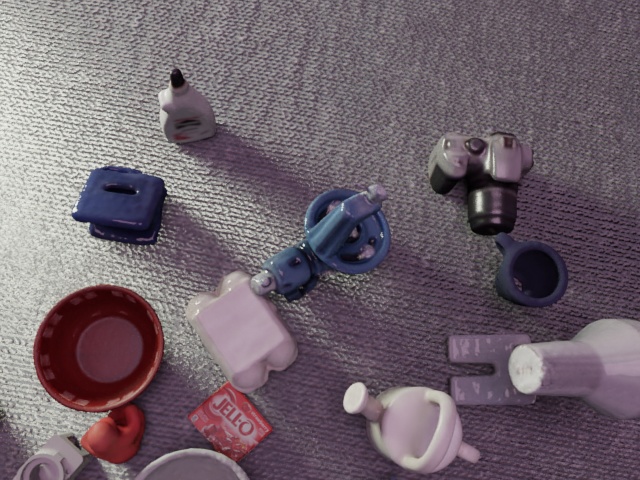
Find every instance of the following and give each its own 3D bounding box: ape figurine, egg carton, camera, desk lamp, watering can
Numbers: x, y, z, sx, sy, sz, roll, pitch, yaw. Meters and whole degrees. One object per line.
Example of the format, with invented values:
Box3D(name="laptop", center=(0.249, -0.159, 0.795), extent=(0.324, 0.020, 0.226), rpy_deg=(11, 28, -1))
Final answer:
Box3D(name="ape figurine", center=(-0.259, 0.241, 0.709), extent=(0.078, 0.092, 0.076), rpy_deg=(-11, 77, -8))
Box3D(name="egg carton", center=(-0.103, 0.120, 0.767), extent=(0.107, 0.069, 0.150), rpy_deg=(-35, 82, -13))
Box3D(name="camera", center=(0.239, -0.082, 0.836), extent=(0.143, 0.101, 0.137), rpy_deg=(5, 75, -4))
Box3D(name="desk lamp", center=(0.289, 0.165, 0.720), extent=(0.203, 0.213, 0.118), rpy_deg=(0, 76, -5))
Box3D(name="watering can", center=(0.113, 0.229, 0.696), extent=(0.173, 0.194, 0.101), rpy_deg=(4, 75, -4))

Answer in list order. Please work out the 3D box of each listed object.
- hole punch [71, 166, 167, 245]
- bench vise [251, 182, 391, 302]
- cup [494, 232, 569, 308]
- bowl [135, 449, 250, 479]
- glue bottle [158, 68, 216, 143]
Box3D(name="hole punch", center=(-0.272, -0.054, 0.783), extent=(0.108, 0.091, 0.101), rpy_deg=(8, 75, -3))
Box3D(name="bench vise", center=(0.016, 0.010, 0.729), extent=(0.121, 0.219, 0.207), rpy_deg=(39, 76, 5))
Box3D(name="cup", center=(0.278, 0.046, 0.810), extent=(0.092, 0.095, 0.117), rpy_deg=(-38, 82, -13))
Box3D(name="bowl", center=(-0.157, 0.341, 0.703), extent=(0.167, 0.074, 0.167), rpy_deg=(1, 76, -5))
Box3D(name="glue bottle", center=(-0.186, -0.185, 0.782), extent=(0.078, 0.173, 0.037), rpy_deg=(-16, 78, -9))
